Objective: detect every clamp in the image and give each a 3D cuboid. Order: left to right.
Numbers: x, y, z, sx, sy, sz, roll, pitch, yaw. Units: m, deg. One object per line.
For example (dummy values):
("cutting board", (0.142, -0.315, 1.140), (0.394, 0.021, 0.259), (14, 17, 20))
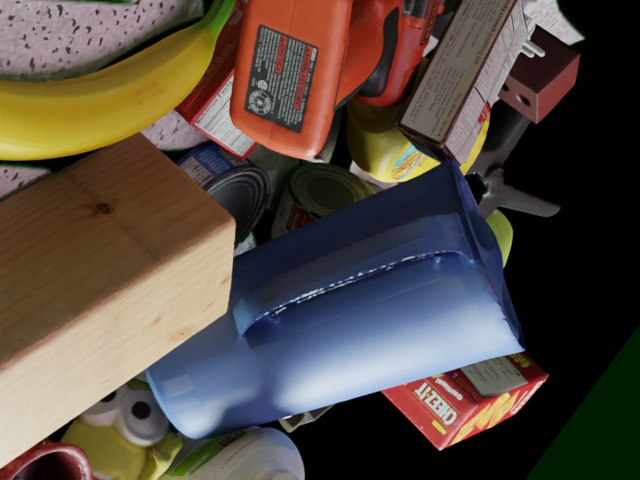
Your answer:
("clamp", (0.157, -0.070, 1.003), (0.209, 0.036, 0.164), (-21, 122, -32))

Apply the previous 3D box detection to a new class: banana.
("banana", (-0.120, -0.073, 0.521), (0.197, 0.037, 0.070), (-29, 133, -42))

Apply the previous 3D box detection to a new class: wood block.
("wood block", (-0.152, 0.039, 0.566), (0.205, 0.091, 0.090), (-34, 153, -31))

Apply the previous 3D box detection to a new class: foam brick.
("foam brick", (0.165, -0.143, 0.873), (0.051, 0.078, 0.053), (-46, 158, -10))

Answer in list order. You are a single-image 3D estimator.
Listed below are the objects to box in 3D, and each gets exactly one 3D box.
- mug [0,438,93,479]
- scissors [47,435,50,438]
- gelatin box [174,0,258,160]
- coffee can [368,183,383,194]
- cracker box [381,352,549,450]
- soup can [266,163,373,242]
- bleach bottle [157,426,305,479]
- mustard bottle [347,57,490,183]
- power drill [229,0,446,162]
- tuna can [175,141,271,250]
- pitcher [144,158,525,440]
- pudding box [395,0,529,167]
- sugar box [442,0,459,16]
("mug", (-0.196, 0.138, 0.641), (0.093, 0.082, 0.117), (-10, 118, -58))
("scissors", (-0.262, 0.194, 0.710), (0.201, 0.016, 0.096), (-39, 155, -21))
("gelatin box", (-0.047, -0.093, 0.628), (0.073, 0.030, 0.089), (-50, 160, 4))
("coffee can", (0.040, 0.037, 0.899), (0.140, 0.103, 0.102), (-52, 157, 9))
("cracker box", (0.129, 0.125, 1.123), (0.072, 0.164, 0.213), (-54, 157, 19))
("soup can", (-0.005, 0.001, 0.804), (0.068, 0.068, 0.102), (-27, 149, -42))
("bleach bottle", (-0.082, 0.177, 0.778), (0.102, 0.068, 0.251), (-42, -168, -23))
("mustard bottle", (0.068, -0.088, 0.807), (0.096, 0.058, 0.191), (-56, 157, 9))
("power drill", (0.025, -0.138, 0.596), (0.187, 0.057, 0.184), (-42, 150, -52))
("tuna can", (-0.074, -0.021, 0.688), (0.086, 0.034, 0.086), (-39, 156, -22))
("pitcher", (0.002, 0.046, 0.708), (0.243, 0.145, 0.149), (-21, 120, 12))
("pudding box", (0.097, -0.110, 0.710), (0.113, 0.039, 0.090), (-65, 164, 1))
("sugar box", (0.137, -0.226, 0.732), (0.175, 0.048, 0.093), (-34, 154, -39))
